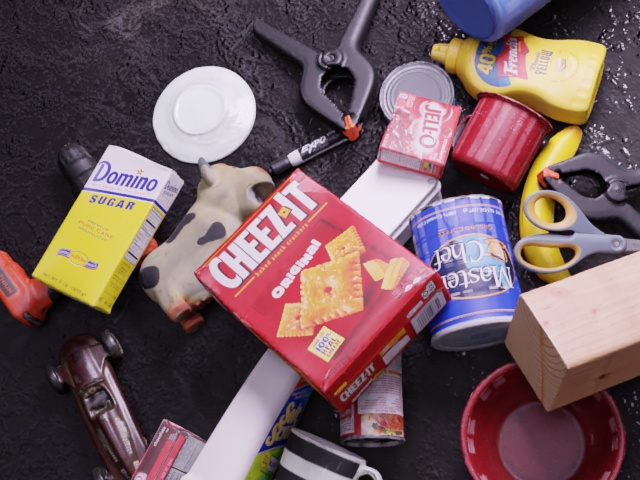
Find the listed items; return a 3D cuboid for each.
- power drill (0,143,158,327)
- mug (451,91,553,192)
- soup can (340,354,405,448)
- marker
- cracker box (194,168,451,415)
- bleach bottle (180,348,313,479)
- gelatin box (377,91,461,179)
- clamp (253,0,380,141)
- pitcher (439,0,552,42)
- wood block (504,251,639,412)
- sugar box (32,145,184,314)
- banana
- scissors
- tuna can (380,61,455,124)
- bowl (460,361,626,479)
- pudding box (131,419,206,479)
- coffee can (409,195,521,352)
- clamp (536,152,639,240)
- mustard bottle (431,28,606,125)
[{"bbox_3d":[-0.308,-0.003,1.261,0.187,0.057,0.184,-38,69,-2],"label":"power drill"},{"bbox_3d":[0.189,-0.108,1.181,0.117,0.093,0.081,24,84,51],"label":"mug"},{"bbox_3d":[0.054,0.163,1.124,0.068,0.068,0.102,-4,70,10],"label":"soup can"},{"bbox_3d":[-0.006,-0.107,1.252,0.121,0.020,0.020,-27,69,2],"label":"marker"},{"bbox_3d":[-0.001,0.046,1.089,0.164,0.072,0.214,-46,56,-9],"label":"cracker box"},{"bbox_3d":[-0.051,0.169,1.125,0.068,0.102,0.250,23,77,25],"label":"bleach bottle"},{"bbox_3d":[0.110,-0.117,1.172,0.073,0.030,0.089,16,57,7],"label":"gelatin box"},{"bbox_3d":[0.023,-0.214,1.265,0.164,0.036,0.210,-24,61,3],"label":"clamp"},{"bbox_3d":[0.249,-0.331,1.182,0.242,0.149,0.145,-41,63,-15],"label":"pitcher"},{"bbox_3d":[0.300,0.079,1.049,0.205,0.091,0.090,-18,56,-15],"label":"wood block"},{"bbox_3d":[-0.237,-0.014,1.197,0.093,0.048,0.176,23,79,22],"label":"sugar box"},{"bbox_3d":[0.252,-0.035,1.168,0.069,0.037,0.198,6,74,-8],"label":"banana"},{"bbox_3d":[0.296,-0.013,1.110,0.201,0.016,0.096,-9,82,-6],"label":"scissors"},{"bbox_3d":[0.114,-0.161,1.238,0.086,0.033,0.086,-4,71,11],"label":"tuna can"},{"bbox_3d":[0.224,0.203,1.081,0.162,0.055,0.162,-4,71,11],"label":"bowl"},{"bbox_3d":[-0.154,0.243,1.116,0.039,0.113,0.090,24,78,21],"label":"pudding box"},{"bbox_3d":[0.156,0.036,1.126,0.103,0.102,0.140,-12,70,8],"label":"coffee can"},{"bbox_3d":[0.317,-0.039,1.139,0.171,0.039,0.120,5,70,-1],"label":"clamp"},{"bbox_3d":[0.220,-0.195,1.213,0.192,0.058,0.096,15,69,17],"label":"mustard bottle"}]
